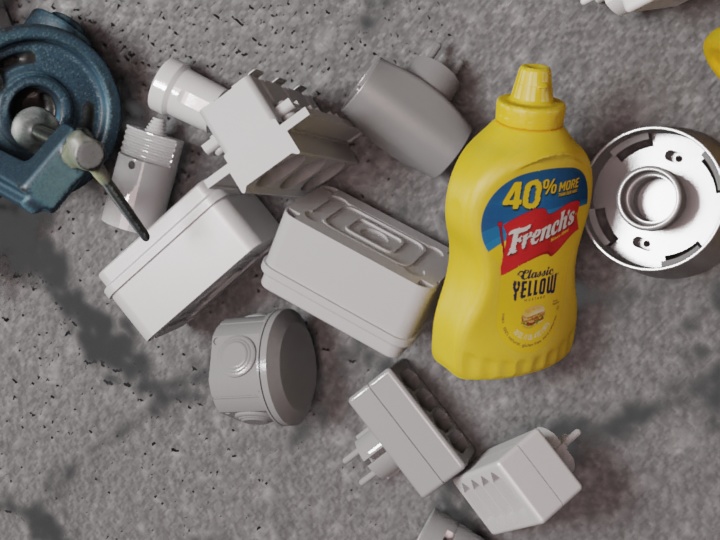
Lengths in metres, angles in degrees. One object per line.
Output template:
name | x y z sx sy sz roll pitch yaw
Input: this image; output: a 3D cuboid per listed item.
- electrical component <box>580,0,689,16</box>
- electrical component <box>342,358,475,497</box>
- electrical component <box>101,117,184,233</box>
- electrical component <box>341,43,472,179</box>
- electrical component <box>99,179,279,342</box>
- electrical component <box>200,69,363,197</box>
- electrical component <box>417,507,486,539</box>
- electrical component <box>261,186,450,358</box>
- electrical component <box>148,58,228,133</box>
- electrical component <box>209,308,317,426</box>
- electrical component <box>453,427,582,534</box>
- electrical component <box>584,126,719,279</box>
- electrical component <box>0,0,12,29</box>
electrical component | 0.173 -0.183 0.669 0.077 0.066 0.047 -21 89 45
electrical component | 0.022 0.118 0.740 0.076 0.047 0.083 -40 84 14
electrical component | -0.155 -0.070 0.774 0.043 0.043 0.081 19 99 13
electrical component | 0.040 -0.115 0.714 0.077 0.043 0.079 35 76 -10
electrical component | -0.116 -0.010 0.751 0.113 0.078 0.057 -40 87 15
electrical component | -0.052 -0.086 0.705 0.079 0.121 0.063 -34 83 15
electrical component | 0.059 0.198 0.734 0.047 0.055 0.055 28 101 8
electrical component | 0.000 0.000 0.717 0.113 0.078 0.057 29 117 11
electrical component | -0.121 -0.123 0.764 0.046 0.040 0.040 27 101 6
electrical component | -0.065 0.068 0.744 0.051 0.080 0.080 -5 93 21
electrical component | 0.115 0.129 0.707 0.076 0.083 0.047 -35 84 -23
electrical component | 0.192 -0.043 0.684 0.099 0.064 0.099 0 90 28
electrical component | -0.306 -0.184 0.796 0.096 0.062 0.061 -22 89 16
